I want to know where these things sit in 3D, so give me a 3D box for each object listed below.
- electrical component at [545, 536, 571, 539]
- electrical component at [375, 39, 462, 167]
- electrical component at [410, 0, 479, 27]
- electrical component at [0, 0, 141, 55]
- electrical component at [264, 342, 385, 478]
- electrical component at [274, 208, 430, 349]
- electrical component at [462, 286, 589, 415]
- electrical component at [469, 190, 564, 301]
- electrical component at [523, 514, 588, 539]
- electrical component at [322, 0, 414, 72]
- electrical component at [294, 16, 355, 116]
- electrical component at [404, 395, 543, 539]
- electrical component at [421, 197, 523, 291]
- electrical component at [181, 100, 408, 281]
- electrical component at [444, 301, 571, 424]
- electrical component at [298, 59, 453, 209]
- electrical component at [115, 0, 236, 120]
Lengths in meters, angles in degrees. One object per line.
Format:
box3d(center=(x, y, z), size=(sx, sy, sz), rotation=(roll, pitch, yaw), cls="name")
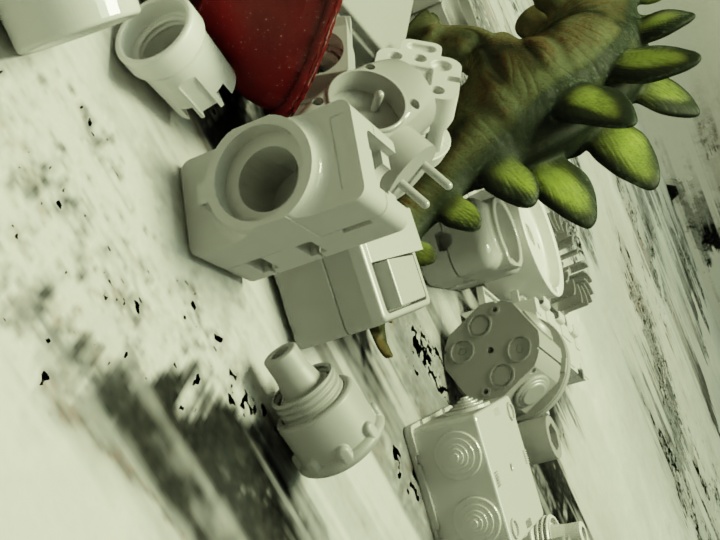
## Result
box3d(center=(0.110, 0.224, 0.670), size=(0.061, 0.061, 0.096), rotation=(62, 23, -22), cls="electrical component")
box3d(center=(0.031, -0.098, 0.669), size=(0.078, 0.058, 0.057), rotation=(-79, 179, -48), cls="electrical component")
box3d(center=(0.040, -0.244, 0.876), size=(0.150, 0.062, 0.089), rotation=(62, 22, -24), cls="electrical component")
box3d(center=(-0.115, -0.112, 0.407), size=(0.055, 0.055, 0.047), rotation=(-51, 124, -65), cls="electrical component")
box3d(center=(-0.021, 0.063, 0.506), size=(0.062, 0.048, 0.048), rotation=(57, 25, -16), cls="electrical component")
box3d(center=(0.000, 0.000, 0.583), size=(0.096, 0.061, 0.061), rotation=(-14, 86, -69), cls="electrical component")
box3d(center=(0.136, 0.064, 0.861), size=(0.121, 0.063, 0.078), rotation=(35, 42, -57), cls="electrical component")
box3d(center=(0.123, -0.021, 0.902), size=(0.108, 0.060, 0.108), rotation=(50, 30, -44), cls="electrical component")
box3d(center=(0.123, 0.185, 0.731), size=(0.043, 0.062, 0.043), rotation=(50, 30, -43), cls="electrical component")
box3d(center=(-0.012, -0.195, 0.682), size=(0.109, 0.056, 0.108), rotation=(37, 59, -55), cls="electrical component")
box3d(center=(-0.022, -0.106, 0.628), size=(0.063, 0.042, 0.081), rotation=(73, 12, -53), cls="electrical component")
box3d(center=(0.075, 0.130, 0.682), size=(0.100, 0.048, 0.099), rotation=(-6, 79, -68), cls="electrical component")
box3d(center=(0.084, -0.020, 0.808), size=(0.095, 0.059, 0.053), rotation=(10, 64, -66), cls="electrical component")
box3d(center=(-0.033, -0.036, 0.494), size=(0.056, 0.089, 0.050), rotation=(30, 46, -60), cls="electrical component")
box3d(center=(0.103, 0.065, 0.761), size=(0.051, 0.080, 0.080), rotation=(35, 41, -49), cls="electrical component")
box3d(center=(0.012, -0.063, 0.557), size=(0.079, 0.044, 0.077), rotation=(42, 57, 14), cls="electrical component")
box3d(center=(-0.083, -0.096, 0.492), size=(0.046, 0.040, 0.040), rotation=(50, 29, -53), cls="electrical component")
